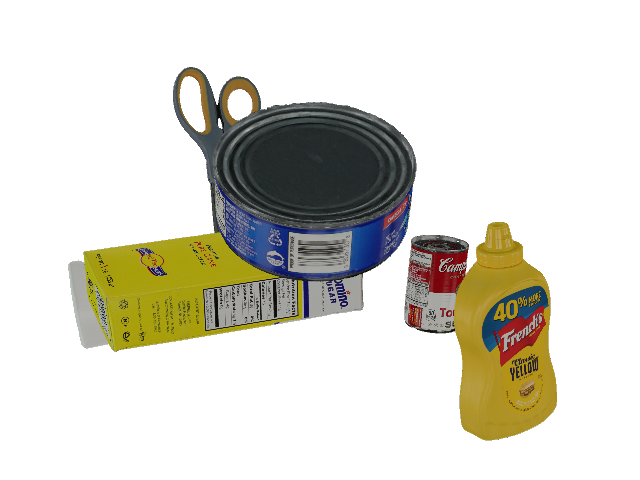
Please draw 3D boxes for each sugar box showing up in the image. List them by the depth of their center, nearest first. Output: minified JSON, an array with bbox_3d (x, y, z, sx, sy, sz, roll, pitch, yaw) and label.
[{"bbox_3d":[-0.068,0.027,0.739,0.176,0.048,0.093,-11,23,-18],"label":"sugar box"}]

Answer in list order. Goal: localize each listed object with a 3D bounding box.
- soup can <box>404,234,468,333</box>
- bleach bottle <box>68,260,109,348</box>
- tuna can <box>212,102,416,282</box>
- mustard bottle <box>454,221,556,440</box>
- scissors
[{"bbox_3d":[0.136,0.051,1.257,0.068,0.102,0.068,4,15,-1],"label":"soup can"},{"bbox_3d":[-0.142,0.049,1.163,0.250,0.068,0.103,-11,37,-12],"label":"bleach bottle"},{"bbox_3d":[-0.003,-0.022,0.457,0.086,0.034,0.086,1,41,-1],"label":"tuna can"},{"bbox_3d":[0.164,0.076,0.955,0.096,0.191,0.058,-17,20,-28],"label":"mustard bottle"},{"bbox_3d":[-0.084,-0.075,1.032,0.096,0.202,0.016,-18,-4,-24],"label":"scissors"}]
